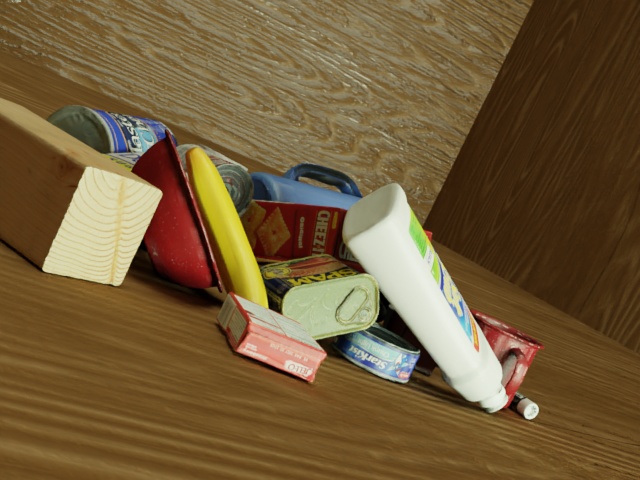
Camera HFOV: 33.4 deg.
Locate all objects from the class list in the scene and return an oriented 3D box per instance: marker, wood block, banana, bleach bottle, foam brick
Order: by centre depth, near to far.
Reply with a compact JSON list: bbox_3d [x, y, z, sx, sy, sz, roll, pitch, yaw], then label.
[{"bbox_3d":[-0.244,-0.051,0.904,0.206,0.091,0.090,29,6,35],"label":"wood block"},{"bbox_3d":[-0.084,0.004,1.008,0.070,0.037,0.198,94,-24,-62],"label":"banana"},{"bbox_3d":[0.116,0.069,1.084,0.250,0.068,0.102,55,19,-17],"label":"bleach bottle"},{"bbox_3d":[0.105,0.109,1.185,0.051,0.053,0.078,25,7,-8],"label":"foam brick"},{"bbox_3d":[0.210,0.173,1.233,0.020,0.020,0.121,23,6,-29],"label":"marker"}]

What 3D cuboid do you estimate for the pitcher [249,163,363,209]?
[{"bbox_3d":[-0.014,-0.024,1.468,0.242,0.145,0.149,16,13,-44],"label":"pitcher"}]

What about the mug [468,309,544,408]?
[{"bbox_3d":[0.192,0.136,1.172,0.093,0.081,0.117,23,6,-21],"label":"mug"}]

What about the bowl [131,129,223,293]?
[{"bbox_3d":[-0.141,-0.019,0.994,0.055,0.162,0.162,-20,15,-8],"label":"bowl"}]

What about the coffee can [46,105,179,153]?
[{"bbox_3d":[-0.237,-0.094,1.206,0.103,0.103,0.140,28,11,22],"label":"coffee can"}]

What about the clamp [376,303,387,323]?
[{"bbox_3d":[0.025,0.067,1.269,0.120,0.039,0.171,19,-5,3],"label":"clamp"}]

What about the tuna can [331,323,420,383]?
[{"bbox_3d":[0.056,0.108,1.066,0.086,0.034,0.086,25,5,-3],"label":"tuna can"}]

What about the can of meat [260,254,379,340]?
[{"bbox_3d":[-0.007,0.054,1.035,0.102,0.057,0.084,-10,19,-24],"label":"can of meat"}]

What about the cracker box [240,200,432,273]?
[{"bbox_3d":[-0.008,0.001,1.217,0.214,0.072,0.163,8,-3,43],"label":"cracker box"}]

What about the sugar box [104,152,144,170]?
[{"bbox_3d":[-0.212,-0.053,1.066,0.093,0.048,0.175,29,25,32],"label":"sugar box"}]

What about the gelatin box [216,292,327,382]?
[{"bbox_3d":[-0.042,0.081,0.894,0.073,0.030,0.089,25,6,-20],"label":"gelatin box"}]

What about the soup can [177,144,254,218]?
[{"bbox_3d":[-0.127,-0.064,1.185,0.068,0.068,0.102,21,5,-38],"label":"soup can"}]
